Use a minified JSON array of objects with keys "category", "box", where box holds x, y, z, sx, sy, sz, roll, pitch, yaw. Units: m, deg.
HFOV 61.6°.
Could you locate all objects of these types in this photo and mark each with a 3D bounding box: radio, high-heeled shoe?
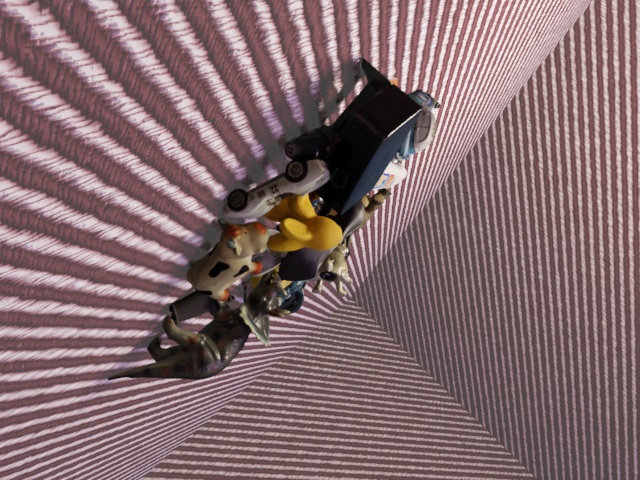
[{"category":"radio","box":[0.081,-0.153,0.961,0.131,0.073,0.229,-40,166,-37]},{"category":"high-heeled shoe","box":[-0.002,-0.004,1.188,0.249,0.086,0.145,-30,-152,40]}]

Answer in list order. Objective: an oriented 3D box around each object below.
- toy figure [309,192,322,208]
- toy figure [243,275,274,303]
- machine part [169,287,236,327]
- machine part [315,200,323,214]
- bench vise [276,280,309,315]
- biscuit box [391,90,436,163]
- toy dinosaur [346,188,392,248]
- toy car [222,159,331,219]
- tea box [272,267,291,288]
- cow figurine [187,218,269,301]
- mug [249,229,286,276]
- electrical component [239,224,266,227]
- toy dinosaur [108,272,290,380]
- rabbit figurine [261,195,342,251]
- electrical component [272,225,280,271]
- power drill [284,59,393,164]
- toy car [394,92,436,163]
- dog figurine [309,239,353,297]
[{"category":"toy figure","box":[-0.009,-0.120,1.171,0.064,0.058,0.154,-1,153,-20]},{"category":"toy figure","box":[-0.166,0.145,1.470,0.089,0.082,0.180,-53,168,-25]},{"category":"machine part","box":[-0.253,0.128,1.135,0.139,0.084,0.039,-30,-172,-27]},{"category":"machine part","box":[-0.026,-0.021,1.405,0.243,0.079,0.079,-54,166,29]},{"category":"bench vise","box":[-0.087,0.144,1.644,0.223,0.129,0.240,-47,176,13]},{"category":"biscuit box","box":[0.218,-0.290,1.392,0.063,0.059,0.202,-34,164,-42]},{"category":"toy dinosaur","box":[0.105,-0.090,1.547,0.198,0.105,0.471,-52,177,19]},{"category":"toy car","box":[-0.078,-0.084,0.939,0.202,0.056,0.073,-26,173,12]},{"category":"tea box","box":[-0.083,0.069,1.531,0.169,0.068,0.098,-39,165,-37]},{"category":"cow figurine","box":[-0.174,0.031,1.013,0.195,0.085,0.127,-38,147,22]},{"category":"mug","box":[-0.134,0.042,1.234,0.109,0.081,0.107,-31,168,-50]},{"category":"electrical component","box":[-0.151,-0.003,1.110,0.078,0.045,0.102,-19,171,12]},{"category":"toy dinosaur","box":[-0.243,0.227,1.192,0.405,0.192,0.131,-43,166,-21]},{"category":"rabbit figurine","box":[-0.034,-0.044,1.058,0.162,0.173,0.122,-41,172,-45]},{"category":"electrical component","box":[-0.104,0.026,1.301,0.119,0.075,0.048,-47,169,17]},{"category":"power drill","box":[0.048,-0.220,0.979,0.207,0.086,0.232,-55,164,18]},{"category":"toy car","box":[0.219,-0.263,1.256,0.109,0.103,0.161,10,86,-72]},{"category":"dog figurine","box":[0.037,0.045,1.545,0.172,0.121,0.190,109,-9,-56]}]
